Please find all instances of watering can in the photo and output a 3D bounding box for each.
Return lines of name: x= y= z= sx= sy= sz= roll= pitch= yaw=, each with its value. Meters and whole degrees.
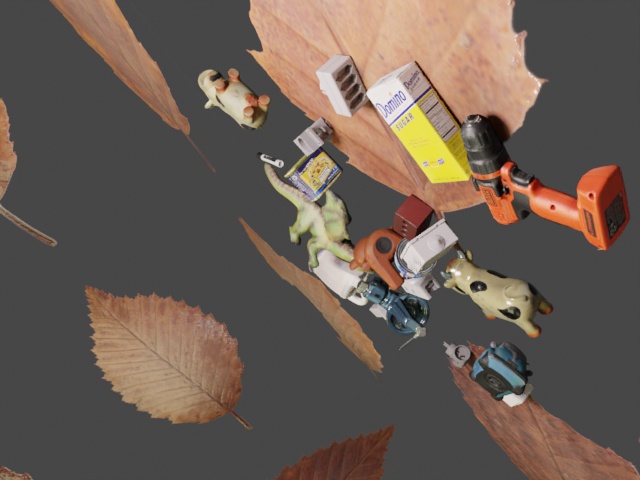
watering can: x=0.065 y=0.092 z=1.564 sx=0.226 sy=0.105 sz=0.341 roll=40 pitch=163 yaw=19

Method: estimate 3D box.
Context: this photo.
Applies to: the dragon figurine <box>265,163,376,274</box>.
dragon figurine: x=0.004 y=-0.068 z=1.354 sx=0.410 sy=0.124 sz=0.239 roll=55 pitch=147 yaw=-2
